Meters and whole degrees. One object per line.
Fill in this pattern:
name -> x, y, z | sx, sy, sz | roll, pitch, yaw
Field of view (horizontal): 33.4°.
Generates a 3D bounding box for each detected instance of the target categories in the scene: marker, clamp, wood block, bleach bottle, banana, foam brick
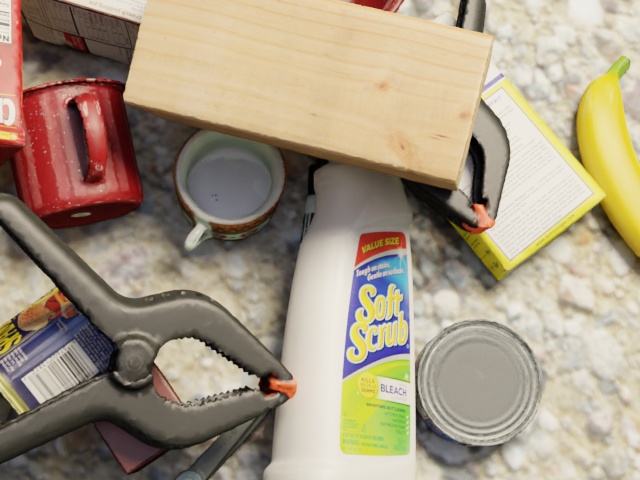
marker -> -0.005, 0.001, 0.753 | 0.020, 0.020, 0.121 | 7, 77, -3
clamp -> -0.119, 0.080, 0.626 | 0.209, 0.036, 0.164 | 19, 83, -16
wood block -> -0.004, -0.100, 0.665 | 0.206, 0.090, 0.090 | 14, 91, 8
bleach bottle -> 0.018, 0.042, 0.711 | 0.102, 0.068, 0.251 | 14, 71, -41
banana -> 0.232, -0.041, 0.772 | 0.069, 0.037, 0.198 | -17, 79, -8
clamp -> 0.070, -0.084, 0.722 | 0.120, 0.039, 0.171 | -12, 81, -1
foam brick -> -0.114, 0.115, 0.689 | 0.053, 0.078, 0.051 | -33, 84, -11

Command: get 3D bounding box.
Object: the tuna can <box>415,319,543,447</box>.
tuna can -> 0.107, 0.099, 0.733 | 0.086, 0.034, 0.086 | 1, 77, -4

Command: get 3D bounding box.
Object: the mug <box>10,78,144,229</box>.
mug -> -0.160, -0.058, 0.707 | 0.093, 0.117, 0.081 | -10, 83, -28

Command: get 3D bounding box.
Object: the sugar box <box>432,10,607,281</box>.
sugar box -> 0.109, -0.068, 0.765 | 0.093, 0.048, 0.176 | -37, 80, -9

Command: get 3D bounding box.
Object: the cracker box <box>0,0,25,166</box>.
cracker box -> -0.247, -0.141, 0.688 | 0.071, 0.164, 0.214 | 3, 76, -34

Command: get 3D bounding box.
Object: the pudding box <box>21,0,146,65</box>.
pudding box -> -0.151, -0.158, 0.740 | 0.113, 0.090, 0.039 | 15, 78, -1

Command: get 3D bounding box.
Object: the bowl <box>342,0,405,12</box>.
bowl -> -0.013, -0.203, 0.778 | 0.162, 0.055, 0.162 | 1, 78, -5

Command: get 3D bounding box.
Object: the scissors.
scissors -> -0.083, 0.184, 0.708 | 0.201, 0.016, 0.096 | -30, 83, -10

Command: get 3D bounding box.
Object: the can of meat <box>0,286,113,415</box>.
can of meat -> -0.168, 0.068, 0.683 | 0.084, 0.102, 0.057 | -38, 108, -14
